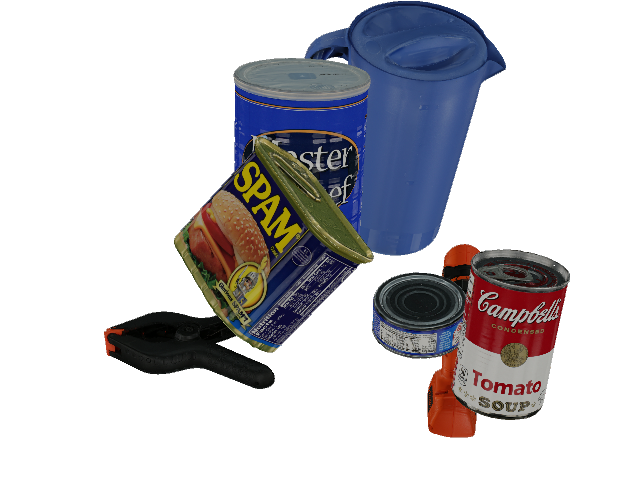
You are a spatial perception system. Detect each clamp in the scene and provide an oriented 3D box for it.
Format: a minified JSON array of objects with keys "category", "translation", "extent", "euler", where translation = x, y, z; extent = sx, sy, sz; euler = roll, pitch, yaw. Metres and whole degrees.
[{"category":"clamp","translation":[-0.120,0.094,1.039],"extent":[0.171,0.039,0.120],"euler":[7,26,5]}]

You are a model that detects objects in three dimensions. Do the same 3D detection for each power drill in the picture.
[{"category":"power drill","translation":[0.152,0.118,1.165],"extent":[0.057,0.188,0.184],"euler":[7,25,6]}]

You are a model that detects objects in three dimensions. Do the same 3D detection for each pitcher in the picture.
[{"category":"pitcher","translation":[0.072,-0.105,1.060],"extent":[0.144,0.243,0.149],"euler":[-31,55,-33]}]

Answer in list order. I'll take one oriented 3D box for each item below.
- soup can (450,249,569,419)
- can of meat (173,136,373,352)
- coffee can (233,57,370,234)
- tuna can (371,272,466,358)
[{"category":"soup can","translation":[0.132,0.065,0.750],"extent":[0.068,0.102,0.068],"euler":[5,21,-2]},{"category":"can of meat","translation":[-0.031,0.003,0.634],"extent":[0.057,0.084,0.102],"euler":[27,21,-48]},{"category":"coffee can","translation":[-0.016,-0.061,0.824],"extent":[0.103,0.140,0.103],"euler":[2,23,-1]},{"category":"tuna can","translation":[0.089,0.065,0.951],"extent":[0.086,0.034,0.086],"euler":[-1,34,1]}]
